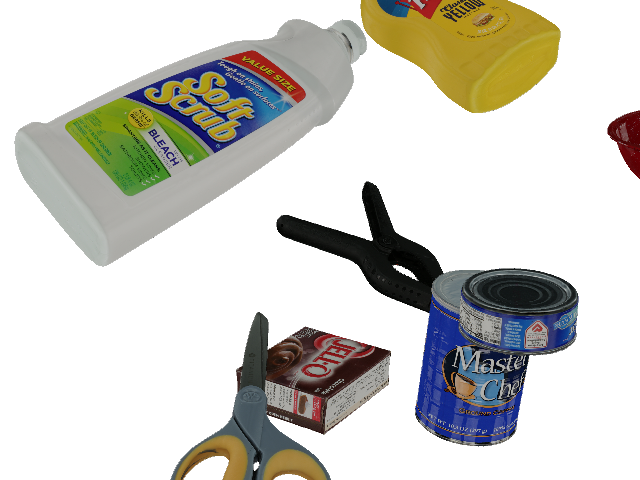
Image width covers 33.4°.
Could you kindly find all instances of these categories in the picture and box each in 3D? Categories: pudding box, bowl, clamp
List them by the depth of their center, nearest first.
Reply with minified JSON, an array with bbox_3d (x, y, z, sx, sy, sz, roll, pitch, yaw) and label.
[{"bbox_3d":[-0.004,0.117,0.912,0.090,0.039,0.113,12,24,29],"label":"pudding box"},{"bbox_3d":[0.344,-0.078,0.972,0.162,0.055,0.162,-5,22,2],"label":"bowl"},{"bbox_3d":[0.061,0.014,1.223,0.164,0.036,0.210,-18,50,-37],"label":"clamp"}]

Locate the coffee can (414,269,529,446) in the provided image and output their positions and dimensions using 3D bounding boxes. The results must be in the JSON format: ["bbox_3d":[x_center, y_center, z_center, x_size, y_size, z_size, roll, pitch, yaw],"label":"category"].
[{"bbox_3d":[0.151,0.112,1.036,0.103,0.140,0.103,5,22,-2],"label":"coffee can"}]

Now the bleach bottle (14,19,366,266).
[{"bbox_3d":[-0.073,-0.088,0.724,0.250,0.102,0.068,-36,-12,-26],"label":"bleach bottle"}]

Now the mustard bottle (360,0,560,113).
[{"bbox_3d":[0.089,-0.178,0.841,0.096,0.058,0.192,-34,55,-20],"label":"mustard bottle"}]

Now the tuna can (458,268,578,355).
[{"bbox_3d":[0.145,0.050,0.780,0.086,0.034,0.086,0,20,0],"label":"tuna can"}]

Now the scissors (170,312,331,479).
[{"bbox_3d":[-0.024,0.104,0.621,0.096,0.016,0.201,12,31,12],"label":"scissors"}]
